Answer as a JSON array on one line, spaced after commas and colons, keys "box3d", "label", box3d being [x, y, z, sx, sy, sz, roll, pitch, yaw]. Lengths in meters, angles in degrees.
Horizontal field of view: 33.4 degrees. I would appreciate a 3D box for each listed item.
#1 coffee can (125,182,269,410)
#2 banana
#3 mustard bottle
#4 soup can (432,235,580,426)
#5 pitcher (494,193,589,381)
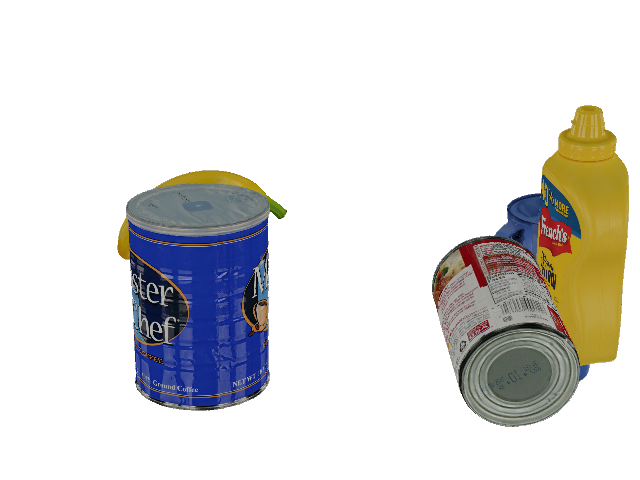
[{"box3d": [-0.088, 0.039, 0.786, 0.103, 0.140, 0.103, 1, 20, 0], "label": "coffee can"}, {"box3d": [-0.131, -0.028, 1.024, 0.198, 0.069, 0.037, -13, 18, 30], "label": "banana"}, {"box3d": [0.197, -0.008, 0.807, 0.058, 0.192, 0.096, -6, 26, -7], "label": "mustard bottle"}, {"box3d": [0.105, 0.050, 0.616, 0.068, 0.068, 0.102, 0, 28, -3], "label": "soup can"}, {"box3d": [0.300, 0.068, 1.411, 0.149, 0.243, 0.145, 4, 21, 12], "label": "pitcher"}]
